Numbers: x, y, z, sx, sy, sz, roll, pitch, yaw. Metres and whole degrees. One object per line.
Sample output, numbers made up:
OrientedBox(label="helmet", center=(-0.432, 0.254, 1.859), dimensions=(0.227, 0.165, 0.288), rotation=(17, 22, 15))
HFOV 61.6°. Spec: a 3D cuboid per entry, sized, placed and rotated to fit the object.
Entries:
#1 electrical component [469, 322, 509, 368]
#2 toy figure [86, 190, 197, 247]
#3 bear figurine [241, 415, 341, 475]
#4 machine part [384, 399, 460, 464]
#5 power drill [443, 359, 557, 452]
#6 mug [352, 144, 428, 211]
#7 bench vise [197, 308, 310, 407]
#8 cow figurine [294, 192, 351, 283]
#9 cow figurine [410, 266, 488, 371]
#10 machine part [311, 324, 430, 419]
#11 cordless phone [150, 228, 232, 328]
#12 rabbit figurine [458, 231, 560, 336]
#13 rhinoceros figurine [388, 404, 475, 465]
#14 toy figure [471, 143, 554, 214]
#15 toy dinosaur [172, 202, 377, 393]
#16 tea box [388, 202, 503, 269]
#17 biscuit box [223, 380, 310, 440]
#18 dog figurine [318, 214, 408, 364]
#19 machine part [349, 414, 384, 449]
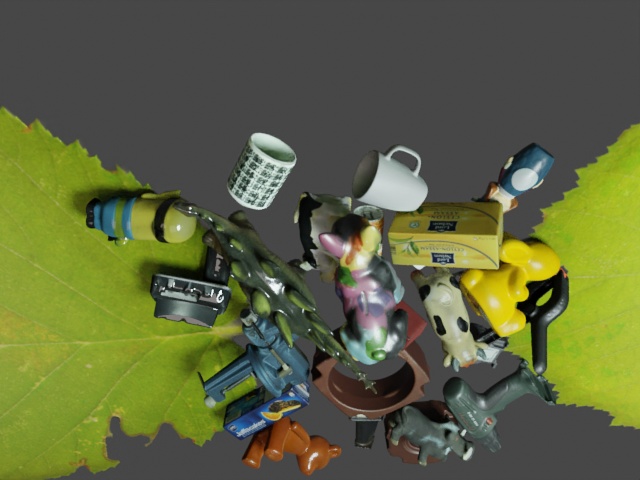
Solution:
OrientedBox(label="electrical component", center=(0.303, 0.207, 1.064), dimensions=(0.119, 0.048, 0.074), rotation=(11, 122, -5))
OrientedBox(label="toy figure", center=(-0.297, -0.032, 0.896), dimensions=(0.180, 0.089, 0.082), rotation=(3, 128, -4))
OrientedBox(label="bear figurine", center=(-0.057, 0.475, 1.202), dimensions=(0.120, 0.132, 0.195), rotation=(-32, 113, 36))
OrientedBox(label="machine part", center=(0.228, 0.435, 1.209), dimensions=(0.179, 0.056, 0.179), rotation=(1, 124, 1))
OrientedBox(label="power drill", center=(0.388, 0.350, 1.145), dimensions=(0.207, 0.086, 0.232), rotation=(-34, 114, 29))
OrientedBox(label="mug", center=(0.122, -0.098, 0.858), dimensions=(0.107, 0.081, 0.109), rotation=(19, 118, -24))
OrientedBox(label="bench vise", center=(-0.133, 0.238, 1.039), dimensions=(0.241, 0.129, 0.223), rotation=(-33, 137, 0))
OrientedBox(label="cow figurine", center=(-0.002, -0.001, 0.923), dimensions=(0.098, 0.068, 0.167), rotation=(10, 120, 1))
OrientedBox(label="cow figurine", center=(0.236, 0.146, 0.968), dimensions=(0.085, 0.127, 0.194), rotation=(-21, 114, 4))
OrientedBox(label="machine part", center=(0.100, 0.253, 1.077), dimensions=(0.201, 0.087, 0.201), rotation=(-32, 116, 19))
OrientedBox(label="cordless phone", center=(-0.227, 0.055, 0.970), dimensions=(0.147, 0.089, 0.184), rotation=(12, 111, -6))
OrientedBox(label="rabbit figurine", center=(0.333, 0.055, 0.946), dimensions=(0.173, 0.122, 0.162), rotation=(-30, 109, 3))
OrientedBox(label="rhinoceros figurine", center=(0.231, 0.401, 1.116), dimensions=(0.190, 0.073, 0.112), rotation=(32, 109, -10))
OrientedBox(label="toy figure", center=(0.307, -0.087, 0.871), dimensions=(0.064, 0.058, 0.154), rotation=(47, 121, 17))
OrientedBox(label="toy dinosaur", center=(-0.063, 0.096, 0.899), dimensions=(0.105, 0.199, 0.470), rotation=(-44, 117, 5))
OrientedBox(label="tea box", center=(0.205, -0.010, 0.869), dimensions=(0.170, 0.098, 0.068), rotation=(2, 126, 21))
OrientedBox(label="biscuit box", center=(-0.117, 0.358, 1.163), dimensions=(0.203, 0.059, 0.062), rotation=(-34, 116, 21))
OrientedBox(label="dog figurine", center=(0.066, 0.067, 0.828), dimensions=(0.109, 0.191, 0.219), rotation=(-9, 141, 14))
OrientedBox(label="machine part", center=(0.104, 0.413, 1.210), dimensions=(0.084, 0.039, 0.138), rotation=(-4, 121, -6))
